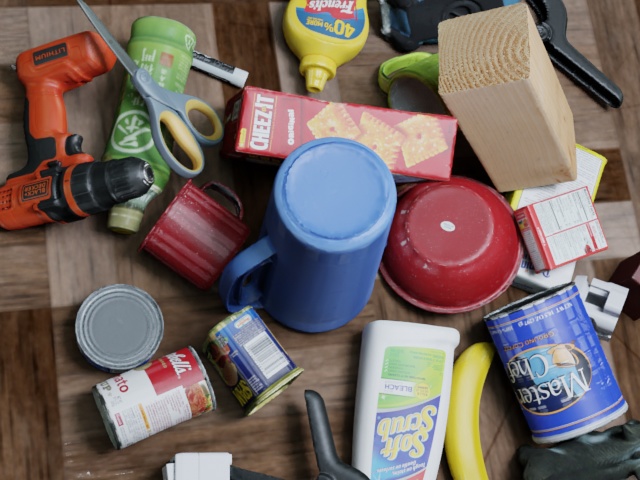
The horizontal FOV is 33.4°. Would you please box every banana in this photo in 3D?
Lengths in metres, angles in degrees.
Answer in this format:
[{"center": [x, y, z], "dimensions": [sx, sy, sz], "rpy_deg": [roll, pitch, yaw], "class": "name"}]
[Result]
[{"center": [0.160, 0.189, 1.112], "dimensions": [0.069, 0.037, 0.198], "rpy_deg": [13, 71, -9], "class": "banana"}]

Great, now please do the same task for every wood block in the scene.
[{"center": [0.197, -0.140, 1.097], "dimensions": [0.091, 0.206, 0.090], "rpy_deg": [-9, 62, 23], "class": "wood block"}]

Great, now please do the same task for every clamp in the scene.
[{"center": [0.247, -0.230, 1.257], "dimensions": [0.164, 0.036, 0.210], "rpy_deg": [-17, 76, -14], "class": "clamp"}, {"center": [0.006, 0.230, 1.032], "dimensions": [0.171, 0.039, 0.120], "rpy_deg": [35, 88, 18], "class": "clamp"}]

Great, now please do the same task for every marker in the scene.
[{"center": [-0.137, -0.198, 1.167], "dimensions": [0.121, 0.020, 0.020], "rpy_deg": [22, 70, -6], "class": "marker"}]

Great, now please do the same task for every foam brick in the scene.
[{"center": [0.358, 0.047, 1.179], "dimensions": [0.053, 0.078, 0.051], "rpy_deg": [39, 71, 0], "class": "foam brick"}]

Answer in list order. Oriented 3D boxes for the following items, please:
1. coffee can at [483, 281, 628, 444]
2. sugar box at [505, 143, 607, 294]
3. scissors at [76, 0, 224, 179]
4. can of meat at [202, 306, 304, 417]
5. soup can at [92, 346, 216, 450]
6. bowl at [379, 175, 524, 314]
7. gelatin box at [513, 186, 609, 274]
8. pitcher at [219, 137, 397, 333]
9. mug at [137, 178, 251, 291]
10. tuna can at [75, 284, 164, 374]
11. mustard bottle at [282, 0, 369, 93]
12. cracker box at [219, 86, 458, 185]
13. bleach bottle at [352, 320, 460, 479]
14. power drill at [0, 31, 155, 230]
[{"center": [0.243, 0.126, 1.106], "dimensions": [0.102, 0.103, 0.140], "rpy_deg": [-21, 87, -18], "class": "coffee can"}, {"center": [0.251, -0.029, 1.194], "dimensions": [0.093, 0.048, 0.176], "rpy_deg": [24, 74, -5], "class": "sugar box"}, {"center": [-0.160, -0.158, 1.060], "dimensions": [0.096, 0.016, 0.202], "rpy_deg": [-30, 95, -46], "class": "scissors"}, {"center": [-0.069, 0.118, 1.046], "dimensions": [0.057, 0.102, 0.084], "rpy_deg": [-34, 82, -21], "class": "can of meat"}, {"center": [-0.160, 0.153, 1.031], "dimensions": [0.102, 0.069, 0.068], "rpy_deg": [-21, 80, -18], "class": "soup can"}, {"center": [0.137, -0.006, 1.131], "dimensions": [0.162, 0.055, 0.162], "rpy_deg": [-2, 68, 5], "class": "bowl"}, {"center": [0.259, -0.011, 1.145], "dimensions": [0.089, 0.030, 0.073], "rpy_deg": [-18, 86, -28], "class": "gelatin box"}, {"center": [-0.007, 0.001, 1.019], "dimensions": [0.145, 0.243, 0.149], "rpy_deg": [21, 71, 2], "class": "pitcher"}, {"center": [-0.119, -0.010, 1.083], "dimensions": [0.081, 0.093, 0.117], "rpy_deg": [36, 52, -6], "class": "mug"}, {"center": [-0.199, 0.089, 1.059], "dimensions": [0.086, 0.034, 0.086], "rpy_deg": [4, 73, -12], "class": "tuna can"}, {"center": [0.008, -0.254, 1.197], "dimensions": [0.096, 0.058, 0.191], "rpy_deg": [14, 72, -12], "class": "mustard bottle"}, {"center": [0.013, -0.105, 1.092], "dimensions": [0.213, 0.164, 0.072], "rpy_deg": [8, 91, -11], "class": "cracker box"}, {"center": [0.083, 0.212, 1.075], "dimensions": [0.102, 0.068, 0.251], "rpy_deg": [7, 75, -10], "class": "bleach bottle"}, {"center": [-0.242, -0.109, 1.055], "dimensions": [0.185, 0.057, 0.187], "rpy_deg": [-11, 67, 23], "class": "power drill"}]
